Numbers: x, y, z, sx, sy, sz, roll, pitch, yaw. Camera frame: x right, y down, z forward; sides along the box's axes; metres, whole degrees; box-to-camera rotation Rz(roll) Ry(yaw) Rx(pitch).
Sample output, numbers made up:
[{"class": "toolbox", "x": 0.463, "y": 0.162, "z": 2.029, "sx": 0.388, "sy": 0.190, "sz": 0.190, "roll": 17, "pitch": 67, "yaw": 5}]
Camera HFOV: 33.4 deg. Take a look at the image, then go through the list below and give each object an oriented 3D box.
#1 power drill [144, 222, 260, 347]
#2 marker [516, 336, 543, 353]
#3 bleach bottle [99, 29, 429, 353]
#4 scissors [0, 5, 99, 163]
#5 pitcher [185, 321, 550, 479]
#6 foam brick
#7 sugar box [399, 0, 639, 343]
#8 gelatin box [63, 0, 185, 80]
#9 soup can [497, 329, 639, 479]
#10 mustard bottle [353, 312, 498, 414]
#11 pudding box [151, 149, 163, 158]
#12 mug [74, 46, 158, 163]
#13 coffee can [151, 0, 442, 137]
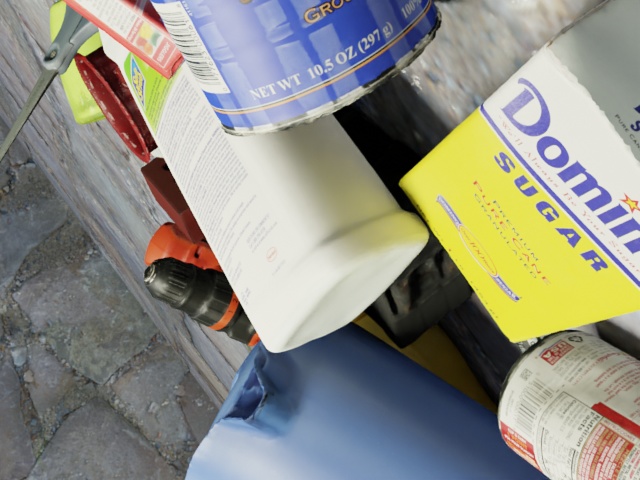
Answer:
[{"class": "power drill", "x": -0.108, "y": 0.042, "z": 1.034, "sx": 0.184, "sy": 0.057, "sz": 0.188, "roll": 28, "pitch": -174, "yaw": -31}, {"class": "marker", "x": 0.094, "y": 0.023, "z": 0.538, "sx": 0.121, "sy": 0.020, "sz": 0.020, "roll": 60, "pitch": 165, "yaw": -20}, {"class": "bleach bottle", "x": -0.050, "y": -0.073, "z": 0.533, "sx": 0.251, "sy": 0.067, "sz": 0.103, "roll": 59, "pitch": 143, "yaw": 16}, {"class": "scissors", "x": -0.162, "y": -0.130, "z": 0.719, "sx": 0.096, "sy": 0.201, "sz": 0.016, "roll": 6, "pitch": 161, "yaw": 42}, {"class": "pitcher", "x": 0.057, "y": 0.142, "z": 0.614, "sx": 0.243, "sy": 0.149, "sz": 0.145, "roll": 30, "pitch": 129, "yaw": 7}, {"class": "foam brick", "x": -0.127, "y": -0.046, "z": 1.030, "sx": 0.078, "sy": 0.053, "sz": 0.051, "roll": 45, "pitch": 163, "yaw": 33}, {"class": "sugar box", "x": 0.091, "y": -0.016, "z": 0.400, "sx": 0.093, "sy": 0.048, "sz": 0.176, "roll": 54, "pitch": 167, "yaw": 3}, {"class": "gelatin box", "x": -0.072, "y": -0.127, "z": 0.485, "sx": 0.073, "sy": 0.089, "sz": 0.030, "roll": 37, "pitch": 142, "yaw": -8}, {"class": "soup can", "x": 0.133, "y": 0.088, "z": 0.463, "sx": 0.102, "sy": 0.068, "sz": 0.068, "roll": 34, "pitch": 156, "yaw": 55}, {"class": "mustard bottle", "x": 0.066, "y": 0.101, "z": 0.724, "sx": 0.191, "sy": 0.058, "sz": 0.096, "roll": 55, "pitch": 149, "yaw": 3}, {"class": "pudding box", "x": -0.160, "y": -0.122, "z": 0.989, "sx": 0.090, "sy": 0.039, "sz": 0.114, "roll": 60, "pitch": 163, "yaw": -16}, {"class": "mug", "x": -0.117, "y": -0.119, "z": 0.761, "sx": 0.093, "sy": 0.081, "sz": 0.117, "roll": 52, "pitch": 166, "yaw": 10}, {"class": "coffee can", "x": -0.027, "y": -0.126, "z": 0.410, "sx": 0.140, "sy": 0.102, "sz": 0.103, "roll": 61, "pitch": 165, "yaw": -26}]
